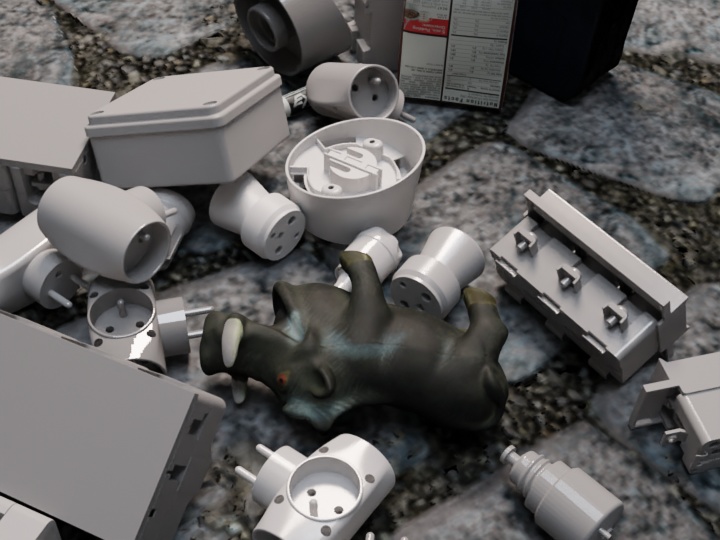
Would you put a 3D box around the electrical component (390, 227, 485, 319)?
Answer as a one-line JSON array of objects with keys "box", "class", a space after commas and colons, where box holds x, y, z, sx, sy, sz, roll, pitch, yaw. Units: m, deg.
[{"box": [0.052, 0.004, 0.724, 0.045, 0.045, 0.055, 27, 52, 22], "class": "electrical component"}]

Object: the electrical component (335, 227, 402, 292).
[{"box": [0.000, 0.000, 0.734, 0.035, 0.035, 0.061, 28, 56, 23], "class": "electrical component"}]

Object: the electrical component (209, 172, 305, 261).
[{"box": [-0.072, -0.038, 0.760, 0.055, 0.045, 0.045, 34, 54, 26], "class": "electrical component"}]

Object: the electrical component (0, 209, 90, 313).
[{"box": [-0.214, 0.001, 0.720, 0.079, 0.043, 0.077, 29, 52, 23], "class": "electrical component"}]

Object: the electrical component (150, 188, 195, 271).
[{"box": [-0.141, -0.028, 0.753, 0.040, 0.040, 0.046, 11, 52, 8], "class": "electrical component"}]

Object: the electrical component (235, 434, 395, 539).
[{"box": [-0.034, 0.125, 0.607, 0.079, 0.044, 0.077, 28, 52, 24], "class": "electrical component"}]

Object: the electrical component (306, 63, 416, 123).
[{"box": [0.008, -0.133, 0.845, 0.079, 0.043, 0.077, 21, 0, -30], "class": "electrical component"}]

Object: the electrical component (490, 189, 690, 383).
[{"box": [0.147, 0.012, 0.706, 0.063, 0.078, 0.121, -41, 57, -8], "class": "electrical component"}]

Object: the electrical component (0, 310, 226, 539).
[{"box": [-0.163, 0.088, 0.609, 0.150, 0.061, 0.089, 19, 82, 16], "class": "electrical component"}]

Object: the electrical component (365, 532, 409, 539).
[{"box": [0.011, 0.173, 0.561, 0.077, 0.044, 0.079, 7, 47, 1], "class": "electrical component"}]

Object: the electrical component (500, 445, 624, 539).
[{"box": [0.113, 0.128, 0.612, 0.040, 0.040, 0.078, -34, 56, -29], "class": "electrical component"}]

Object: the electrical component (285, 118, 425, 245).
[{"box": [-0.004, -0.067, 0.776, 0.099, 0.064, 0.099, 1, 47, -1], "class": "electrical component"}]

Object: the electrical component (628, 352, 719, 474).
[{"box": [0.211, 0.087, 0.654, 0.081, 0.042, 0.063, -10, 51, -11], "class": "electrical component"}]

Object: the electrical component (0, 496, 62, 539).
[{"box": [-0.197, 0.168, 0.556, 0.056, 0.050, 0.089, 19, 49, 16], "class": "electrical component"}]

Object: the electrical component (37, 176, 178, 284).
[{"box": [-0.154, -0.032, 0.701, 0.077, 0.043, 0.079, 26, 32, 25], "class": "electrical component"}]

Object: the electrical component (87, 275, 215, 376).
[{"box": [-0.131, 0.038, 0.686, 0.079, 0.044, 0.077, -9, 48, -10], "class": "electrical component"}]

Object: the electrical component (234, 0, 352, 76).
[{"box": [-0.057, -0.212, 0.893, 0.064, 0.099, 0.099, -36, 57, -23], "class": "electrical component"}]

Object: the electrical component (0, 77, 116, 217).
[{"box": [-0.262, -0.090, 0.791, 0.150, 0.061, 0.089, 9, 47, 6], "class": "electrical component"}]

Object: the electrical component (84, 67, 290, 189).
[{"box": [-0.121, -0.102, 0.775, 0.109, 0.056, 0.108, -1, 24, 21], "class": "electrical component"}]
